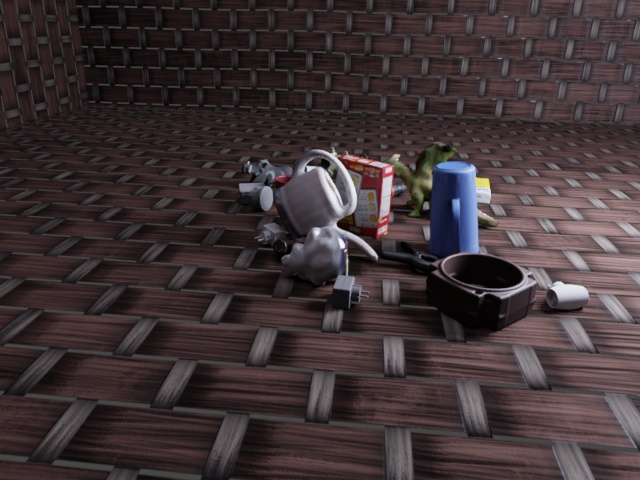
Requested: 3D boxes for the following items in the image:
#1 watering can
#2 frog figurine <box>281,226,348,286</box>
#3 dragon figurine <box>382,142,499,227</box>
[{"bbox_3d":[0.004,-0.070,1.389,0.223,0.350,0.104,-26,-11,18],"label":"watering can"},{"bbox_3d":[-0.014,0.037,1.213,0.159,0.136,0.124,-1,11,1],"label":"frog figurine"},{"bbox_3d":[0.375,-0.188,1.642,0.411,0.239,0.123,12,19,28],"label":"dragon figurine"}]
